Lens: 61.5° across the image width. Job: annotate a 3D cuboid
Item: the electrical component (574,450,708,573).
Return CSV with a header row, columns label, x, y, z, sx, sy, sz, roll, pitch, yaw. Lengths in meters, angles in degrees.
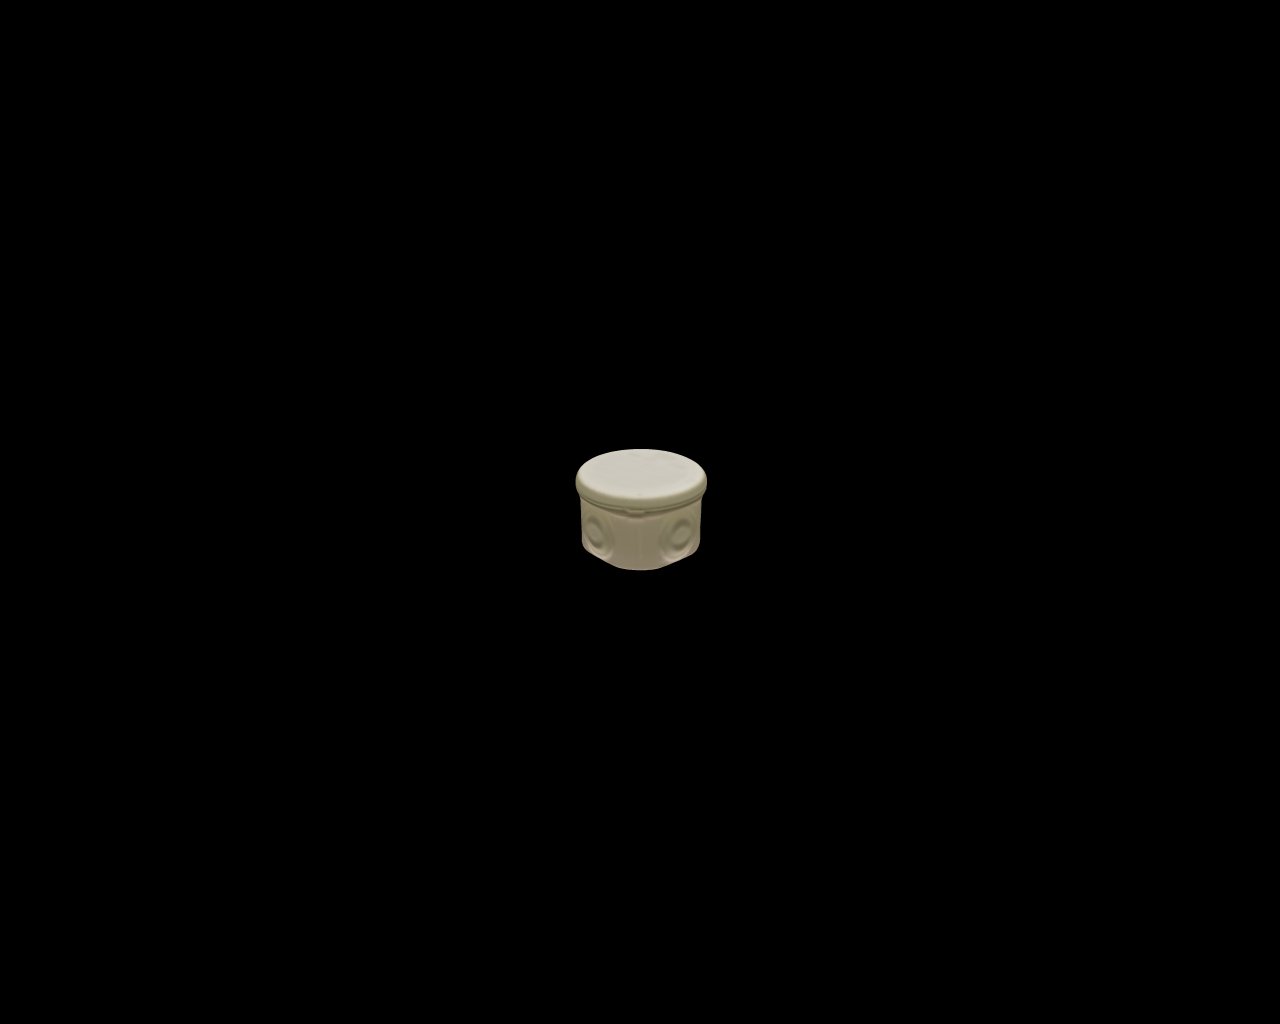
label,x,y,z,sx,sy,sz,roll,pitch,yaw
electrical component,0.001,-0.003,0.650,0.080,0.050,0.080,0,25,0
